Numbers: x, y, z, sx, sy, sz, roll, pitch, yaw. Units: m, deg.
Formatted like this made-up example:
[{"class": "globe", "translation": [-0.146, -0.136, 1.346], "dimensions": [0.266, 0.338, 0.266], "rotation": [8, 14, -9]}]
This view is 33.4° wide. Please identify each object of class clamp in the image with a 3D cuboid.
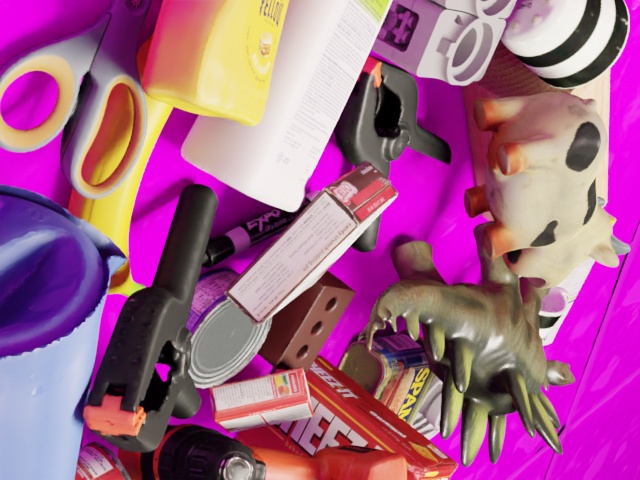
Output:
[{"class": "clamp", "translation": [0.044, -0.068, 0.809], "dimensions": [0.120, 0.039, 0.171], "rotation": [-58, 145, -16]}, {"class": "clamp", "translation": [-0.096, 0.074, 0.639], "dimensions": [0.210, 0.036, 0.165], "rotation": [-74, 170, -67]}]

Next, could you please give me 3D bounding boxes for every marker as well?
[{"class": "marker", "translation": [-0.042, -0.008, 0.772], "dimensions": [0.120, 0.020, 0.020], "rotation": [-27, 140, -38]}]

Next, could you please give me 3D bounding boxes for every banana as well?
[{"class": "banana", "translation": [-0.115, -0.041, 0.630], "dimensions": [0.069, 0.037, 0.198], "rotation": [-38, 151, -58]}]

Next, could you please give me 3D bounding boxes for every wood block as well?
[{"class": "wood block", "translation": [0.193, -0.087, 0.945], "dimensions": [0.090, 0.091, 0.206], "rotation": [-43, 148, -15]}]

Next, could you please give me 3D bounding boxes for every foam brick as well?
[{"class": "foam brick", "translation": [-0.019, 0.056, 0.834], "dimensions": [0.052, 0.051, 0.078], "rotation": [17, 106, -58]}]

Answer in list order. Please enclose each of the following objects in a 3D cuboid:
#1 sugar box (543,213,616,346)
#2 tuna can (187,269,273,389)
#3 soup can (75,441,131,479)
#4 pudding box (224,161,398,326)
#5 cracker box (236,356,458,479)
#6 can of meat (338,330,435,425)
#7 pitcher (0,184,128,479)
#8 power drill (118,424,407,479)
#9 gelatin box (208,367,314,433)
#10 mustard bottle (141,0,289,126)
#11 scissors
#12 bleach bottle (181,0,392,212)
[{"class": "sugar box", "translation": [0.265, 0.044, 1.215], "dimensions": [0.093, 0.048, 0.176], "rotation": [-9, 131, -50]}, {"class": "tuna can", "translation": [-0.077, 0.064, 0.782], "dimensions": [0.086, 0.034, 0.086], "rotation": [-34, 143, -30]}, {"class": "soup can", "translation": [-0.184, 0.190, 0.726], "dimensions": [0.102, 0.069, 0.068], "rotation": [-24, 138, -39]}, {"class": "pudding box", "translation": [-0.005, 0.001, 0.741], "dimensions": [0.114, 0.039, 0.090], "rotation": [-47, 175, 26]}, {"class": "cracker box", "translation": [-0.010, 0.230, 0.907], "dimensions": [0.072, 0.164, 0.214], "rotation": [11, 111, -59]}, {"class": "can of meat", "translation": [0.055, 0.139, 1.013], "dimensions": [0.083, 0.058, 0.102], "rotation": [-1, 120, -50]}, {"class": "pitcher", "translation": [-0.198, 0.101, 0.573], "dimensions": [0.145, 0.149, 0.243], "rotation": [-79, -178, -53]}, {"class": "power drill", "translation": [-0.034, 0.165, 0.761], "dimensions": [0.187, 0.185, 0.057], "rotation": [15, 78, -26]}, {"class": "gelatin box", "translation": [-0.044, 0.126, 0.835], "dimensions": [0.073, 0.030, 0.089], "rotation": [-12, 164, -1]}, {"class": "mustard bottle", "translation": [-0.039, -0.160, 0.563], "dimensions": [0.096, 0.058, 0.191], "rotation": [6, 99, -73]}, {"class": "scissors", "translation": [-0.117, -0.122, 0.556], "dimensions": [0.096, 0.016, 0.202], "rotation": [6, 101, -32]}, {"class": "bleach bottle", "translation": [0.008, -0.144, 0.665], "dimensions": [0.251, 0.068, 0.102], "rotation": [-61, 162, 4]}]
